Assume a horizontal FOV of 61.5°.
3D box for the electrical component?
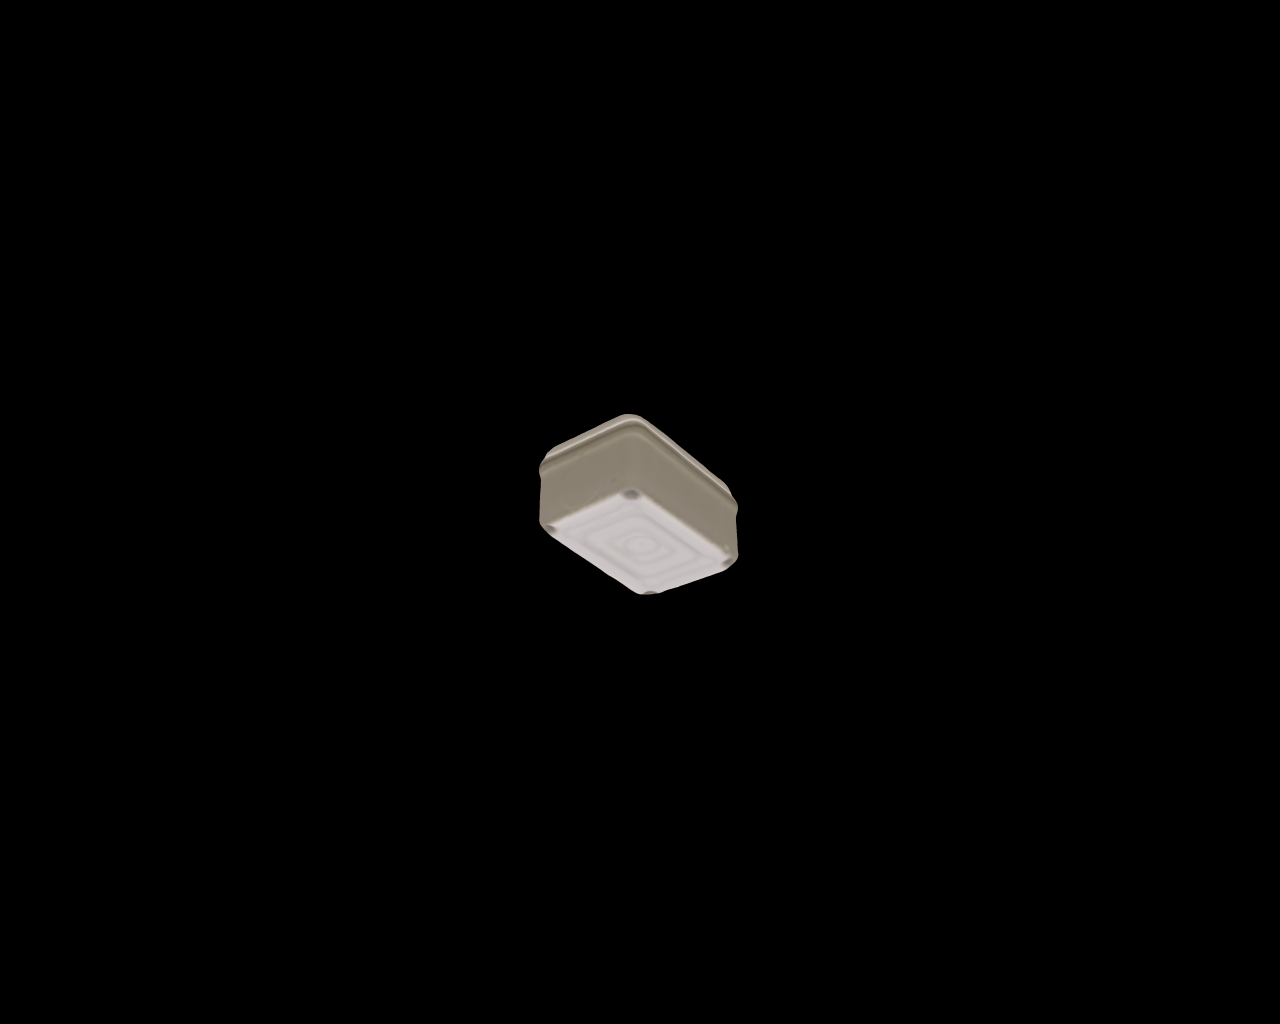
[{"bbox_3d":[0.001,-0.003,0.650,0.078,0.057,0.113,-22,-39,30],"label":"electrical component"}]
